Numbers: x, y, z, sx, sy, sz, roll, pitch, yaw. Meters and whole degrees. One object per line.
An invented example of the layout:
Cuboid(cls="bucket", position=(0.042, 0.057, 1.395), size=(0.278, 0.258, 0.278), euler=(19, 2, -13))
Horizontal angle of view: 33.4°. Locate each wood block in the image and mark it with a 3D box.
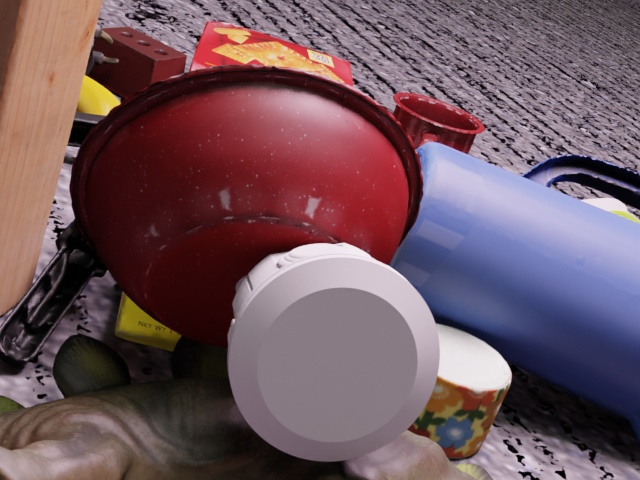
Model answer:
Cuboid(cls="wood block", position=(-0.194, -0.059, 0.575), size=(0.091, 0.206, 0.090), euler=(23, 23, 7))

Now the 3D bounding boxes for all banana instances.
Cuboid(cls="banana", position=(-0.229, -0.129, 0.922), size=(0.198, 0.037, 0.069), euler=(33, 26, 29))

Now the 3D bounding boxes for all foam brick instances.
Cuboid(cls="foam brick", position=(-0.177, -0.167, 1.032), size=(0.078, 0.051, 0.052), euler=(29, 24, 20))

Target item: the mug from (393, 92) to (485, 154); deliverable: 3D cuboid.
Cuboid(cls="mug", position=(0.100, -0.084, 1.027), size=(0.093, 0.081, 0.117), euler=(20, 22, 0))

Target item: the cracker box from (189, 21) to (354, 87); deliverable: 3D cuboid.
Cuboid(cls="cracker box", position=(-0.051, -0.141, 1.049), size=(0.164, 0.072, 0.213), euler=(16, 24, -8))

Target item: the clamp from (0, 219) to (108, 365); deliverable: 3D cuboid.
Cuboid(cls="clamp", position=(-0.129, -0.003, 0.629), size=(0.039, 0.120, 0.171), euler=(45, 15, -15))

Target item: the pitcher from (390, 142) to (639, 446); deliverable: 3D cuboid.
Cuboid(cls="pitcher", position=(0.158, 0.020, 0.720), size=(0.242, 0.145, 0.149), euler=(24, 22, -8))

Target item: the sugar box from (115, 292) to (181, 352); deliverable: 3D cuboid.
Cuboid(cls="sugar box", position=(-0.070, 0.026, 0.638), size=(0.093, 0.048, 0.176), euler=(15, 10, -11))

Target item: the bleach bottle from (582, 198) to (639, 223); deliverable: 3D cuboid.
Cuboid(cls="bleach bottle", position=(0.309, 0.054, 0.913), size=(0.102, 0.068, 0.251), euler=(-4, 34, -40))

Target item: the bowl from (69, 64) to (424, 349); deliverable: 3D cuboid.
Cuboid(cls="bowl", position=(-0.031, 0.001, 0.474), size=(0.162, 0.162, 0.055), euler=(12, 46, -18))

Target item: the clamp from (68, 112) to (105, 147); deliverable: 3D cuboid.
Cuboid(cls="clamp", position=(-0.129, -0.068, 0.834), size=(0.209, 0.036, 0.165), euler=(-14, 46, -40))
